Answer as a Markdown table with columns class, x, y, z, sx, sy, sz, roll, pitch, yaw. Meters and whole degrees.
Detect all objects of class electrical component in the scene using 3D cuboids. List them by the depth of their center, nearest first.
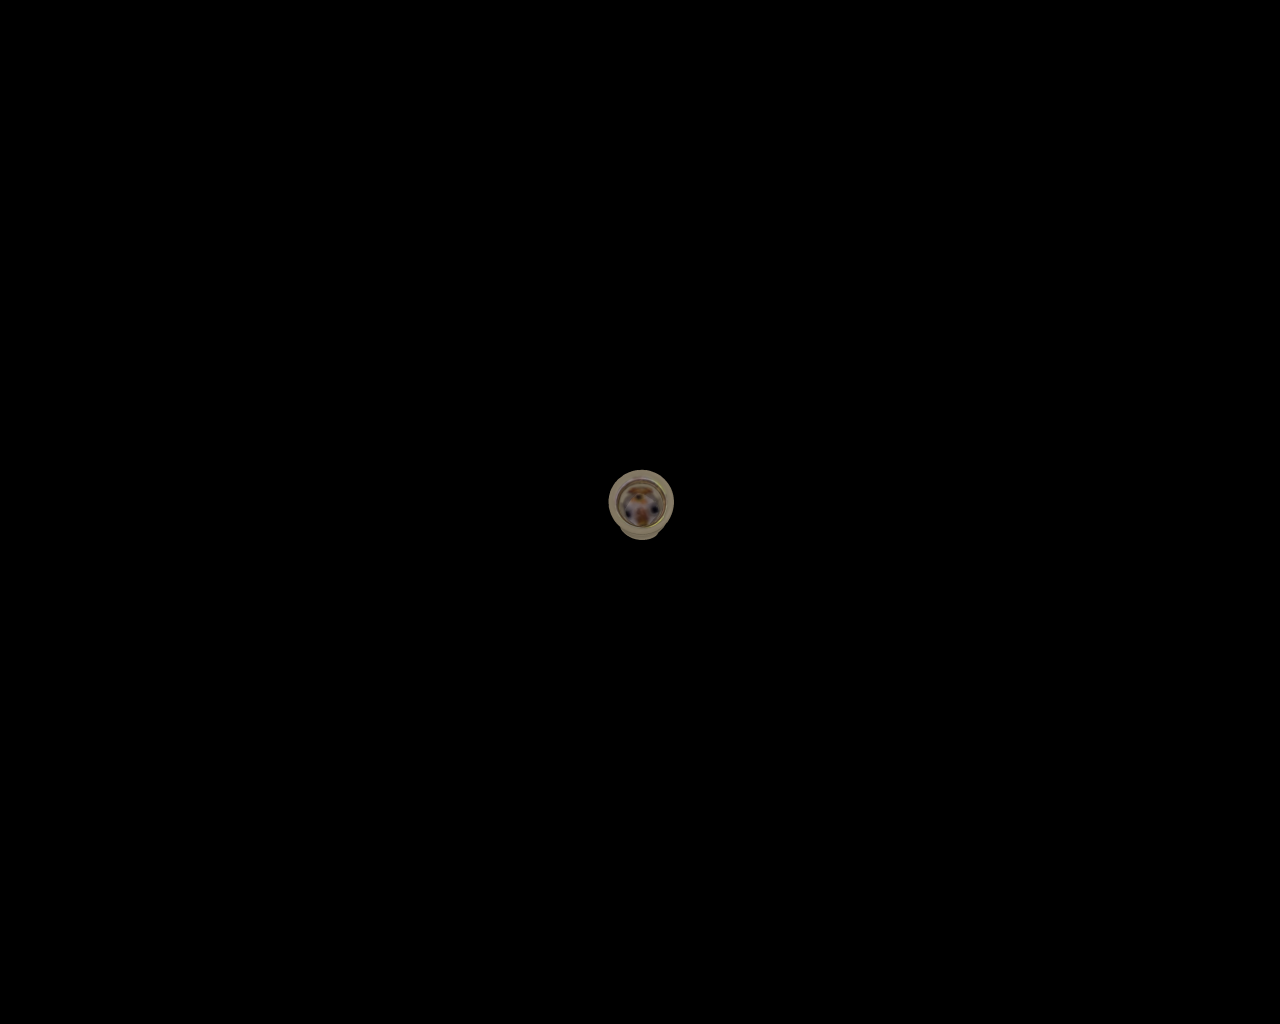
| class | x | y | z | sx | sy | sz | roll | pitch | yaw |
| --- | --- | --- | --- | --- | --- | --- | --- | --- | --- |
| electrical component | 0.001 | -0.003 | 0.650 | 0.040 | 0.040 | 0.046 | 0 | -12 | 0 |
